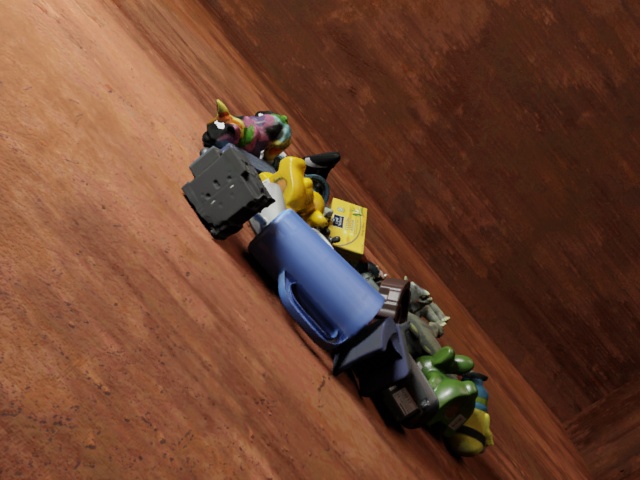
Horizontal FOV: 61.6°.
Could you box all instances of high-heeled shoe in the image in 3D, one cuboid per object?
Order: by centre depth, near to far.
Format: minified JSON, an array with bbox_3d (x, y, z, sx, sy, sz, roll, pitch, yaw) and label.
[{"bbox_3d":[-0.003,-0.158,1.459,0.249,0.086,0.145,3,-73,65],"label":"high-heeled shoe"}]

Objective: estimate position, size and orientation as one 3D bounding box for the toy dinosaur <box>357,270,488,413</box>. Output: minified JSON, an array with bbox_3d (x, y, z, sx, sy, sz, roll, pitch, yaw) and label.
[{"bbox_3d":[0.240,0.248,1.342,0.472,0.105,0.198,48,14,30],"label":"toy dinosaur"}]

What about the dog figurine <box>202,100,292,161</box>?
[{"bbox_3d":[-0.163,-0.246,1.201,0.108,0.191,0.219,60,-1,12],"label":"dog figurine"}]

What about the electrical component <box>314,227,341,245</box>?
[{"bbox_3d":[-0.003,-0.004,1.228,0.063,0.094,0.021,36,56,-37],"label":"electrical component"}]

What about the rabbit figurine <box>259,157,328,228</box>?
[{"bbox_3d":[-0.038,-0.084,1.176,0.173,0.122,0.162,24,34,-60],"label":"rabbit figurine"}]

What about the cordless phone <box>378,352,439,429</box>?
[{"bbox_3d":[0.160,0.292,1.029,0.147,0.089,0.184,57,-4,28],"label":"cordless phone"}]

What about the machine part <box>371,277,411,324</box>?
[{"bbox_3d":[0.152,0.165,1.159,0.056,0.179,0.179,11,1,18],"label":"machine part"}]

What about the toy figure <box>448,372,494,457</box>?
[{"bbox_3d":[0.322,0.377,1.171,0.089,0.082,0.180,18,69,-18],"label":"toy figure"}]

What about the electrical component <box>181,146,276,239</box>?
[{"bbox_3d":[-0.158,-0.085,0.887,0.134,0.115,0.058,54,9,15],"label":"electrical component"}]

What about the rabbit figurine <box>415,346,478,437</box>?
[{"bbox_3d":[0.248,0.300,1.147,0.121,0.159,0.170,31,12,-30],"label":"rabbit figurine"}]

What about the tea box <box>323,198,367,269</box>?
[{"bbox_3d":[0.059,-0.017,1.338,0.098,0.068,0.170,17,45,-9],"label":"tea box"}]

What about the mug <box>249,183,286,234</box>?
[{"bbox_3d":[-0.104,-0.050,1.045,0.109,0.081,0.107,37,31,-70],"label":"mug"}]

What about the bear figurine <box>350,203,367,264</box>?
[{"bbox_3d":[0.064,-0.008,1.477,0.120,0.132,0.196,33,40,-27],"label":"bear figurine"}]

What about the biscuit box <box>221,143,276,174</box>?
[{"bbox_3d":[-0.158,-0.151,1.189,0.063,0.059,0.202,57,14,18],"label":"biscuit box"}]

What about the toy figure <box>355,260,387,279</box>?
[{"bbox_3d":[0.146,0.103,1.507,0.154,0.064,0.058,40,52,-53],"label":"toy figure"}]

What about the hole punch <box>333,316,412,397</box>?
[{"bbox_3d":[0.085,0.191,0.929,0.092,0.142,0.116,39,29,-29],"label":"hole punch"}]

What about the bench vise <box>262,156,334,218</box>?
[{"bbox_3d":[-0.045,-0.128,1.350,0.241,0.129,0.223,46,-6,49],"label":"bench vise"}]

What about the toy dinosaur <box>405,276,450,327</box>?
[{"bbox_3d":[0.279,0.199,1.593,0.192,0.131,0.404,54,7,12],"label":"toy dinosaur"}]

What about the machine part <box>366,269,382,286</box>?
[{"bbox_3d":[0.135,0.135,1.309,0.139,0.084,0.039,46,-3,40],"label":"machine part"}]

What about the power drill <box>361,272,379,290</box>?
[{"bbox_3d":[0.059,0.089,1.213,0.232,0.086,0.207,49,6,33],"label":"power drill"}]
